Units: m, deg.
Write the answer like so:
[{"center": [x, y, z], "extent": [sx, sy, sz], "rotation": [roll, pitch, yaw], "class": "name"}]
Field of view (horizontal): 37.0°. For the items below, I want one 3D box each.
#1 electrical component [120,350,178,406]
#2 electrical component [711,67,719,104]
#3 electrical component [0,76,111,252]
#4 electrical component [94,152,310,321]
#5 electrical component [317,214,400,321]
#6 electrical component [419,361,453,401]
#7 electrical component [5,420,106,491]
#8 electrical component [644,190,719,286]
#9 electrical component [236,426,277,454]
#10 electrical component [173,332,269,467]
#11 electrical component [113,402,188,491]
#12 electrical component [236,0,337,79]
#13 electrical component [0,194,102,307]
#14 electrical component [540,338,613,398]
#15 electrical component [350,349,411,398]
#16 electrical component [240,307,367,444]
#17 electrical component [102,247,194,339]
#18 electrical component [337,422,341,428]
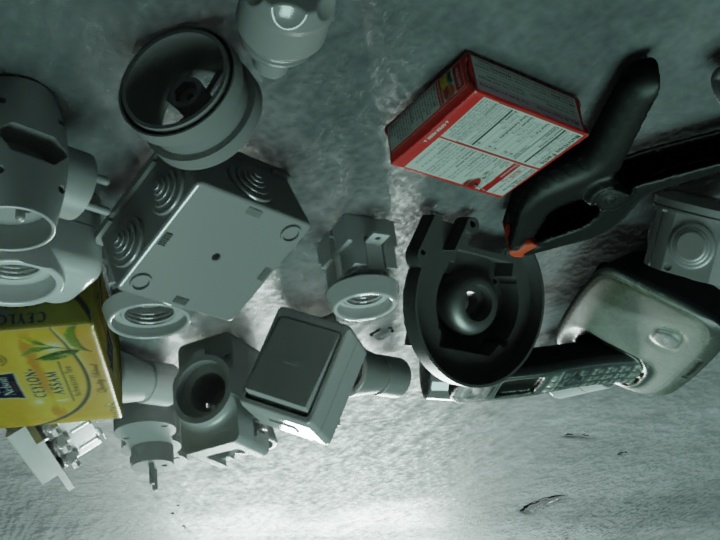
[{"center": [-0.174, 0.088, 0.849], "extent": [0.044, 0.044, 0.065], "rotation": [-28, 152, 34], "class": "electrical component"}, {"center": [0.222, -0.108, 0.572], "extent": [0.048, 0.048, 0.062], "rotation": [5, 143, -23], "class": "electrical component"}, {"center": [-0.161, -0.048, 0.547], "extent": [0.043, 0.077, 0.079], "rotation": [-30, 146, 36], "class": "electrical component"}, {"center": [-0.089, -0.022, 0.618], "extent": [0.100, 0.048, 0.099], "rotation": [20, 120, -42], "class": "electrical component"}, {"center": [0.000, 0.000, 0.708], "extent": [0.048, 0.055, 0.066], "rotation": [7, 149, -27], "class": "electrical component"}, {"center": [0.077, 0.082, 0.890], "extent": [0.047, 0.055, 0.055], "rotation": [1, 152, -8], "class": "electrical component"}, {"center": [-0.249, 0.119, 0.856], "extent": [0.063, 0.078, 0.121], "rotation": [-32, 158, -18], "class": "electrical component"}, {"center": [0.227, -0.020, 0.697], "extent": [0.080, 0.051, 0.080], "rotation": [12, -170, -2], "class": "electrical component"}, {"center": [-0.096, 0.125, 0.926], "extent": [0.045, 0.055, 0.045], "rotation": [-6, 153, -3], "class": "electrical component"}, {"center": [-0.108, 0.100, 0.835], "extent": [0.050, 0.089, 0.056], "rotation": [-18, 152, 19], "class": "electrical component"}, {"center": [-0.182, 0.154, 0.939], "extent": [0.052, 0.073, 0.138], "rotation": [-5, 153, -5], "class": "electrical component"}, {"center": [-0.036, -0.113, 0.493], "extent": [0.043, 0.043, 0.062], "rotation": [0, 153, -15], "class": "electrical component"}, {"center": [-0.199, -0.017, 0.617], "extent": [0.095, 0.059, 0.054], "rotation": [17, 144, -39], "class": "electrical component"}, {"center": [0.183, 0.079, 0.913], "extent": [0.047, 0.055, 0.055], "rotation": [-23, 149, 34], "class": "electrical component"}, {"center": [0.011, 0.087, 0.896], "extent": [0.044, 0.044, 0.065], "rotation": [-30, 151, 36], "class": "electrical component"}, {"center": [-0.040, 0.071, 0.802], "extent": [0.062, 0.096, 0.061], "rotation": [15, 160, 22], "class": "electrical component"}, {"center": [-0.135, 0.008, 0.686], "extent": [0.058, 0.057, 0.078], "rotation": [-4, 153, -6], "class": "electrical component"}, {"center": [-0.036, 0.114, 0.929], "extent": [0.040, 0.046, 0.040], "rotation": [-6, 153, -3], "class": "electrical component"}]
